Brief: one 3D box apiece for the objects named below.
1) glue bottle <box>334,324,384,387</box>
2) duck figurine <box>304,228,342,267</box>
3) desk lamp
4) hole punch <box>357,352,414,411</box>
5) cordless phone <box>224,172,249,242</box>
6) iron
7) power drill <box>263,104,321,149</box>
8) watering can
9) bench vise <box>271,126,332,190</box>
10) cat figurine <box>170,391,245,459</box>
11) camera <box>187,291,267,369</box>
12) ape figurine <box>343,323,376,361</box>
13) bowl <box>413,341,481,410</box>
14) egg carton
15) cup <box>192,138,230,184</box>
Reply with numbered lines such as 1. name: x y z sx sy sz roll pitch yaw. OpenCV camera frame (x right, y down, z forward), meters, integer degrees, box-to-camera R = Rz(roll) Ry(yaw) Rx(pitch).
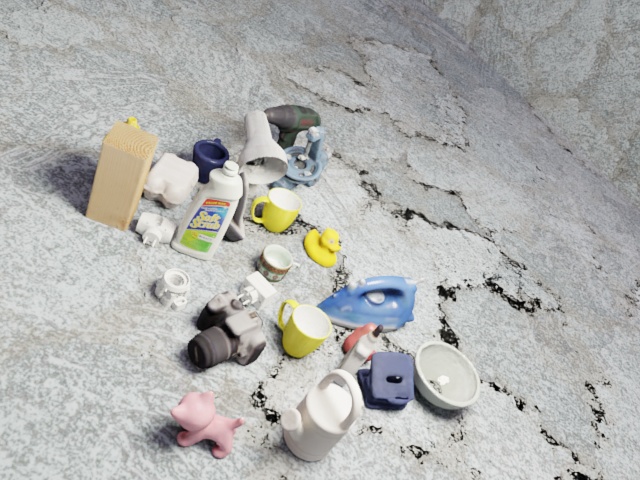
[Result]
1. glue bottle: 0.085 0.228 1.172 0.037 0.173 0.078 34 38 4
2. duck figurine: 0.013 0.005 1.437 0.078 0.086 0.104 -18 59 -44
3. desk lamp: -0.174 -0.202 1.433 0.118 0.213 0.203 4 46 -31
4. hole punch: 0.148 0.297 1.205 0.109 0.091 0.101 10 43 -25
5. cordless phone: -0.198 -0.102 1.331 0.094 0.185 0.147 7 44 -28
6. iron: 0.120 0.129 1.328 0.259 0.141 0.118 4 46 -31
7. power drill: -0.101 -0.285 1.577 0.075 0.208 0.230 45 40 17
8. watering can: 0.010 0.309 1.016 0.100 0.194 0.173 43 39 15
9. bench vise: -0.034 -0.237 1.560 0.121 0.219 0.207 31 38 0
10. cat figurine: -0.189 0.298 0.956 0.128 0.117 0.067 20 39 -14
11. camera: -0.189 0.177 1.102 0.137 0.100 0.143 -20 61 -45
12. ape figurine: 0.098 0.218 1.257 0.076 0.092 0.077 16 41 -19
13. bowl: 0.270 0.314 1.282 0.168 0.074 0.167 19 40 -16
14. egg carton: -0.354 -0.142 1.364 0.107 0.069 0.150 24 39 -9
15. cup: -0.283 -0.200 1.454 0.092 0.095 0.118 22 39 -11
